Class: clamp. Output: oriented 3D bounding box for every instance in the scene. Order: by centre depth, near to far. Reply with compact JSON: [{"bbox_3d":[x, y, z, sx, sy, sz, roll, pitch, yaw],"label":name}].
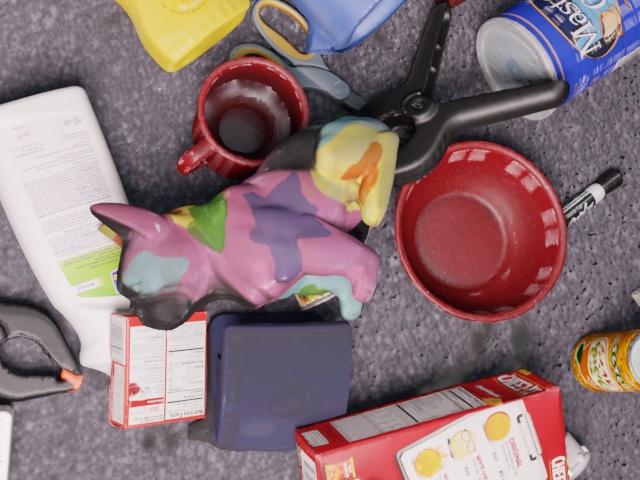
[{"bbox_3d":[-0.265,0.068,0.847,0.171,0.039,0.120,20,81,-14],"label":"clamp"},{"bbox_3d":[0.099,-0.106,0.922,0.210,0.036,0.165,-46,54,-12],"label":"clamp"}]

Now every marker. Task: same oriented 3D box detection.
[{"bbox_3d":[0.239,-0.029,1.001,0.121,0.020,0.020,-36,90,-17],"label":"marker"}]

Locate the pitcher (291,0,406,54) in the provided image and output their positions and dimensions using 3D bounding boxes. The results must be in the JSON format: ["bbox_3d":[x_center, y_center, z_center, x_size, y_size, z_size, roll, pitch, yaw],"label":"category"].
[{"bbox_3d":[-0.006,-0.297,0.930,0.243,0.145,0.149,48,49,1],"label":"pitcher"}]

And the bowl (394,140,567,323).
[{"bbox_3d":[0.135,-0.004,0.951,0.162,0.055,0.162,2,80,-14],"label":"bowl"}]

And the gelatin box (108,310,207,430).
[{"bbox_3d":[-0.127,0.099,0.834,0.073,0.030,0.089,-2,96,-39],"label":"gelatin box"}]

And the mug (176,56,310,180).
[{"bbox_3d":[-0.072,-0.091,0.900,0.117,0.082,0.093,-41,92,-17],"label":"mug"}]

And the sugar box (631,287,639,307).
[{"bbox_3d":[0.382,0.095,1.001,0.093,0.048,0.176,-35,91,-17],"label":"sugar box"}]

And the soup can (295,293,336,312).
[{"bbox_3d":[-0.006,0.001,0.908,0.068,0.069,0.102,-24,86,-17],"label":"soup can"}]

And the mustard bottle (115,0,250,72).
[{"bbox_3d":[-0.155,-0.245,0.919,0.096,0.058,0.191,-41,91,-16],"label":"mustard bottle"}]

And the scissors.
[{"bbox_3d":[-0.003,-0.128,0.959,0.096,0.016,0.202,-41,92,-15],"label":"scissors"}]

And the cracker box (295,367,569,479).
[{"bbox_3d":[0.095,0.211,0.873,0.213,0.072,0.164,-12,105,-17],"label":"cracker box"}]

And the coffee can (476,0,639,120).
[{"bbox_3d":[0.229,-0.189,0.982,0.140,0.103,0.103,-34,90,-17],"label":"coffee can"}]

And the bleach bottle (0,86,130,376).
[{"bbox_3d":[-0.196,0.009,0.863,0.102,0.068,0.251,-19,88,-16],"label":"bleach bottle"}]

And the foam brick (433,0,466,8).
[{"bbox_3d":[0.123,-0.262,0.995,0.053,0.051,0.078,-31,89,-18],"label":"foam brick"}]
